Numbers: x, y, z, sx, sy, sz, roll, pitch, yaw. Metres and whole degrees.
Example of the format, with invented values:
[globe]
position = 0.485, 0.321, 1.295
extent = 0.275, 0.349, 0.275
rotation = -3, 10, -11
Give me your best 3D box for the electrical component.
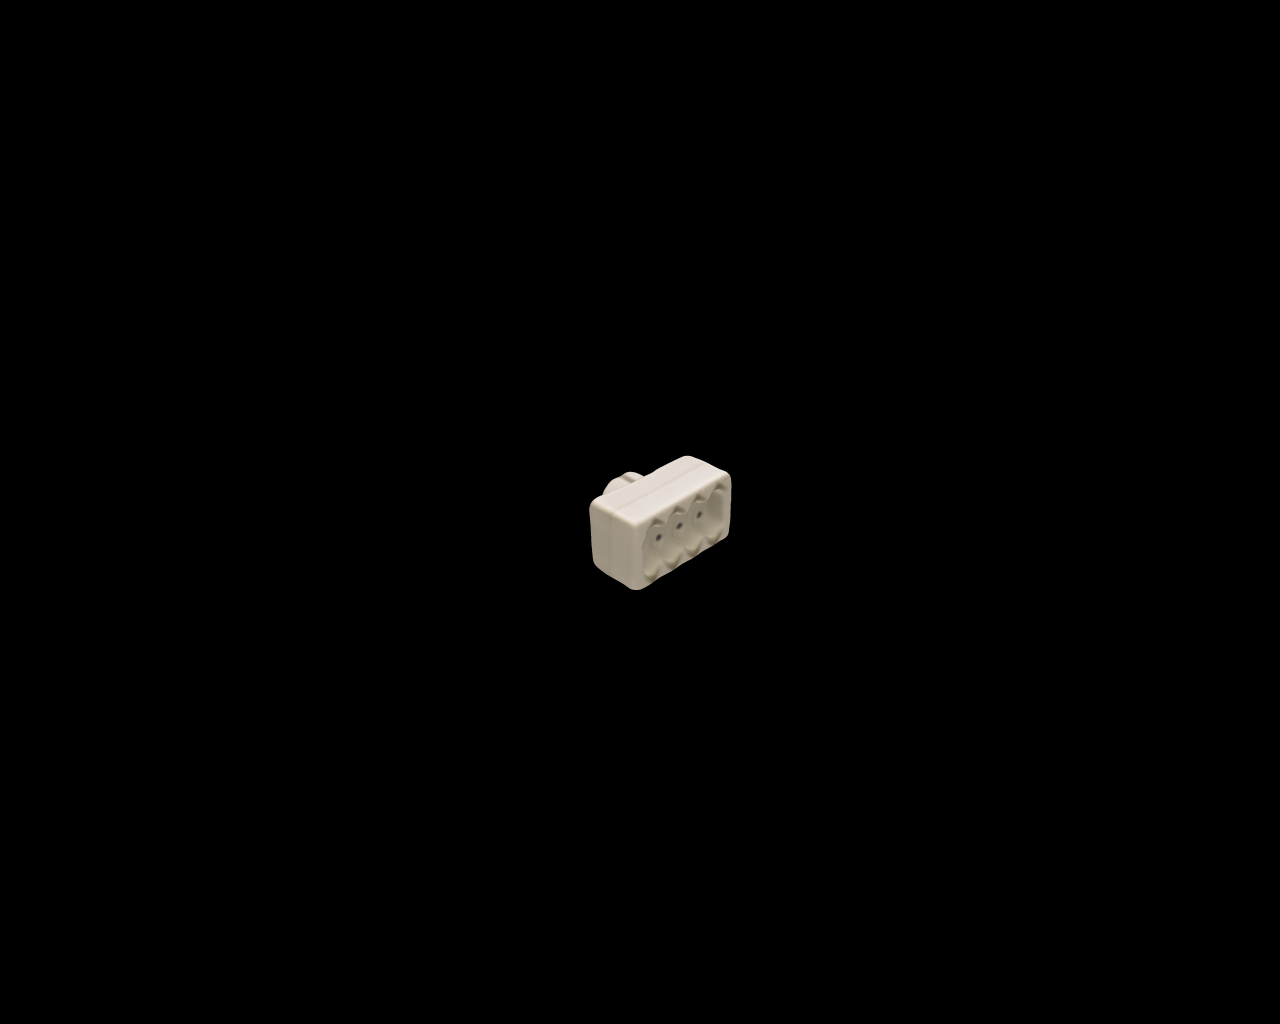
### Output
[electrical component]
position = 0.001, -0.003, 0.650
extent = 0.083, 0.047, 0.076
rotation = -27, 42, -36
